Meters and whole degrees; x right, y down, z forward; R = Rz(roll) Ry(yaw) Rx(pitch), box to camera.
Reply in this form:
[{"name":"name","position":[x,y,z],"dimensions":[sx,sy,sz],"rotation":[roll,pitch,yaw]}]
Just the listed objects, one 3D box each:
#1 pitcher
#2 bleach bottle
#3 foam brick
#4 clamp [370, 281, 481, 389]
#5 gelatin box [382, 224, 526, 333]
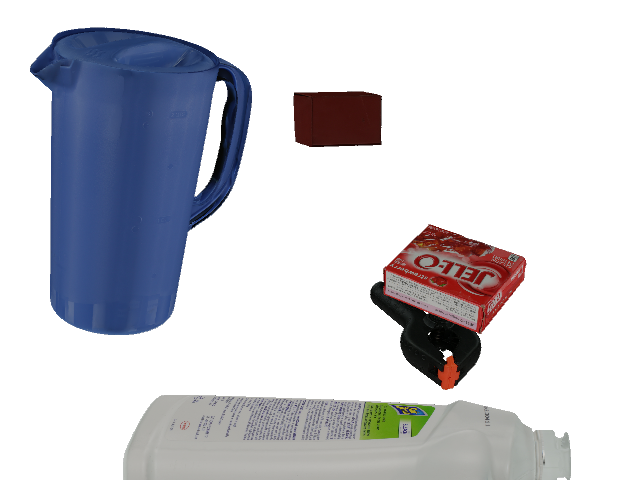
[{"name":"pitcher","position":[-0.154,-0.049,0.896],"dimensions":[0.149,0.243,0.145],"rotation":[14,23,9]},{"name":"bleach bottle","position":[0.019,0.131,0.627],"dimensions":[0.251,0.068,0.102],"rotation":[-1,17,6]},{"name":"foam brick","position":[0.017,-0.123,1.078],"dimensions":[0.078,0.051,0.053],"rotation":[-4,13,-20]},{"name":"clamp","position":[0.126,0.088,1.077],"dimensions":[0.120,0.039,0.171],"rotation":[-8,32,-9]},{"name":"gelatin box","position":[0.105,0.028,0.835],"dimensions":[0.089,0.030,0.073],"rotation":[21,41,28]}]
